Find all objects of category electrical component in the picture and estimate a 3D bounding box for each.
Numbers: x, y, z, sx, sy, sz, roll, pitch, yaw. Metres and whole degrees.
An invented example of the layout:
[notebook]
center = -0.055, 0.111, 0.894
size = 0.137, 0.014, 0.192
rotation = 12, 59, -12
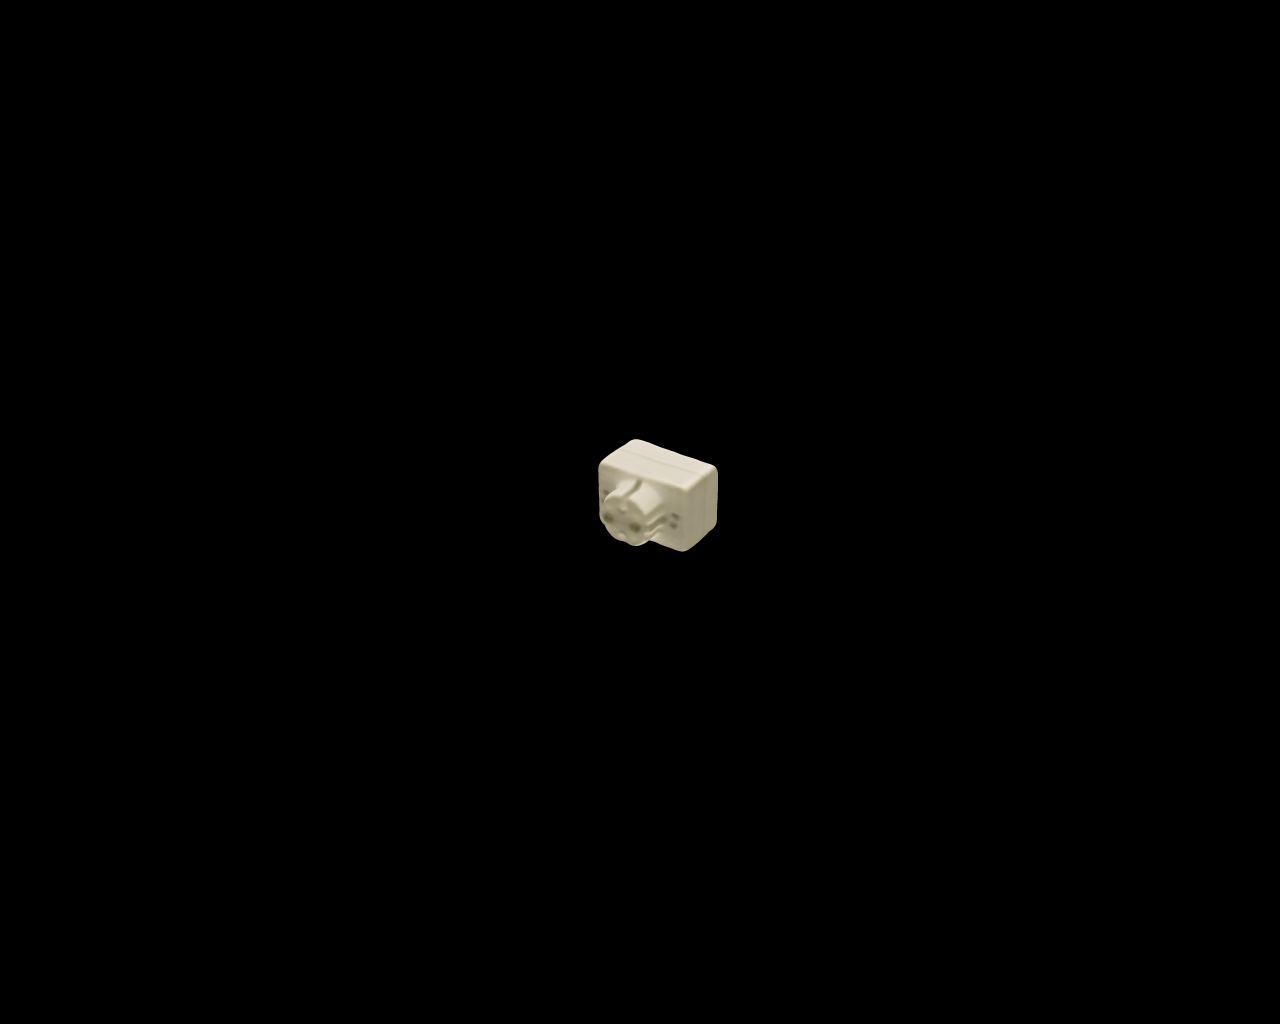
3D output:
[electrical component]
center = 0.001, -0.003, 0.650
size = 0.066, 0.047, 0.077
rotation = 20, 36, 29
